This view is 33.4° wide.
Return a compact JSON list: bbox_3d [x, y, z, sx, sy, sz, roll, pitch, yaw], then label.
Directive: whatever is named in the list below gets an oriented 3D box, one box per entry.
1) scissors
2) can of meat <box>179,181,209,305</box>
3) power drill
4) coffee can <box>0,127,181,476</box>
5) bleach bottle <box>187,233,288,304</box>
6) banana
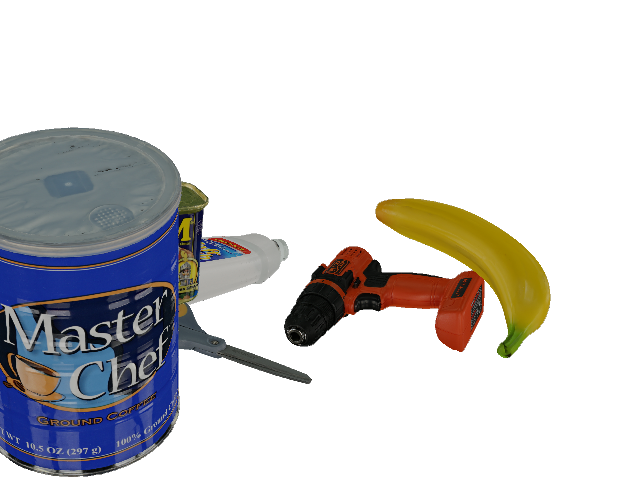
[{"bbox_3d":[-0.101,0.087,0.990,0.202,0.016,0.096,10,29,4],"label":"scissors"},{"bbox_3d":[-0.139,0.006,0.807,0.101,0.084,0.058,-7,25,-29],"label":"can of meat"},{"bbox_3d":[0.071,0.068,1.143,0.188,0.057,0.184,9,30,21],"label":"power drill"},{"bbox_3d":[-0.120,0.030,0.525,0.103,0.140,0.103,3,34,-3],"label":"coffee can"},{"bbox_3d":[-0.145,0.030,1.276,0.250,0.068,0.103,-14,30,-43],"label":"bleach bottle"},{"bbox_3d":[0.113,0.012,0.788,0.069,0.037,0.198,-11,34,-21],"label":"banana"}]
